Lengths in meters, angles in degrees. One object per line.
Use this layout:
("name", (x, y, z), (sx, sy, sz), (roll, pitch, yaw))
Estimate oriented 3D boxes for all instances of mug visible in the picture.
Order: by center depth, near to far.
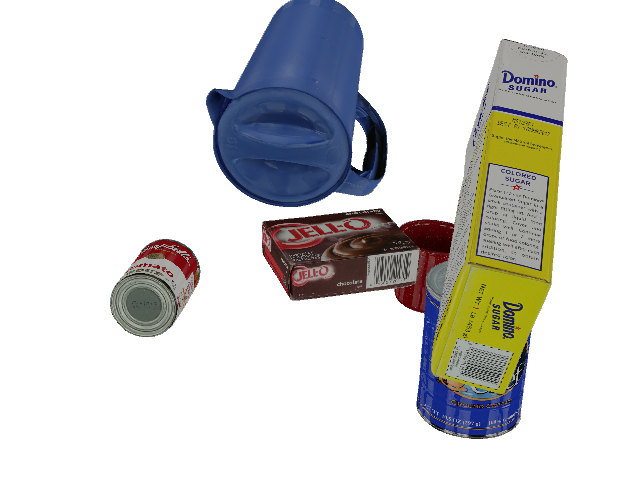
("mug", (0.141, 0.033, 1.217), (0.117, 0.081, 0.093), (5, 25, -1))

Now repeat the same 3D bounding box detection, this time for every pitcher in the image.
("pitcher", (-0.012, -0.148, 1.090), (0.145, 0.149, 0.242), (-8, 35, 16))

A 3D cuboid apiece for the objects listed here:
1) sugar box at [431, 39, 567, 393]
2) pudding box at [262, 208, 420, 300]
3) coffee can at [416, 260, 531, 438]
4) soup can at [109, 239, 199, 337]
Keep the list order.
("sugar box", (0.098, -0.017, 0.569), (0.048, 0.176, 0.093), (15, -42, 4))
("pudding box", (0.015, 0.010, 0.895), (0.113, 0.039, 0.090), (-5, 26, -17))
("coffee can", (0.147, 0.101, 1.013), (0.103, 0.140, 0.103), (1, 25, -1))
("soup can", (-0.164, 0.047, 1.064), (0.068, 0.068, 0.102), (0, 19, 7))
